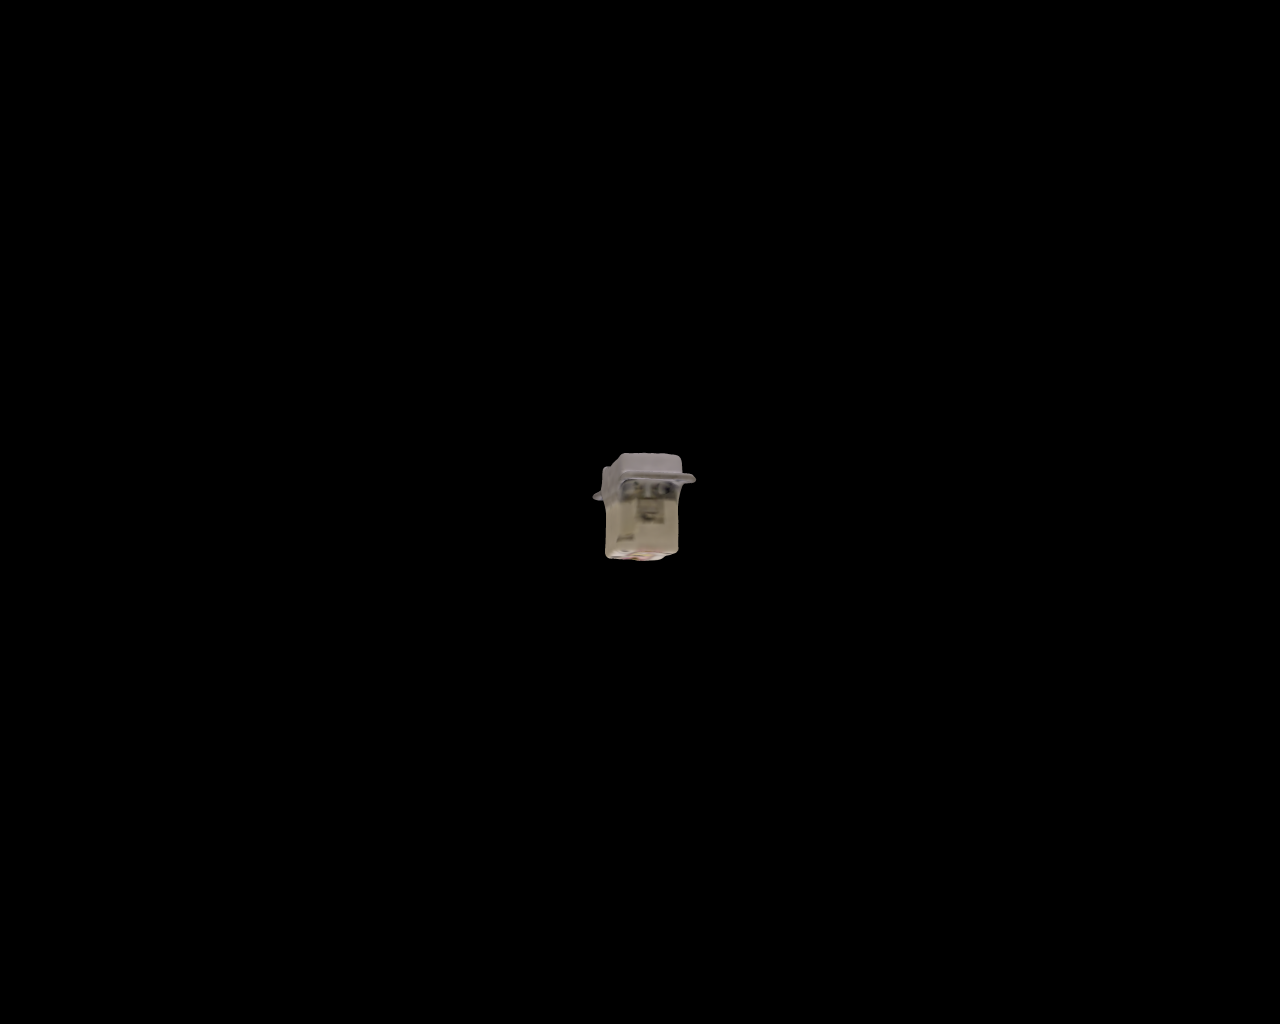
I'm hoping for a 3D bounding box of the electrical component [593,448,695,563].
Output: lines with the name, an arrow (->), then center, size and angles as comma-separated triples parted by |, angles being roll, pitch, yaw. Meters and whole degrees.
electrical component -> 0.001, -0.003, 0.650 | 0.042, 0.063, 0.081 | 3, -10, -15
